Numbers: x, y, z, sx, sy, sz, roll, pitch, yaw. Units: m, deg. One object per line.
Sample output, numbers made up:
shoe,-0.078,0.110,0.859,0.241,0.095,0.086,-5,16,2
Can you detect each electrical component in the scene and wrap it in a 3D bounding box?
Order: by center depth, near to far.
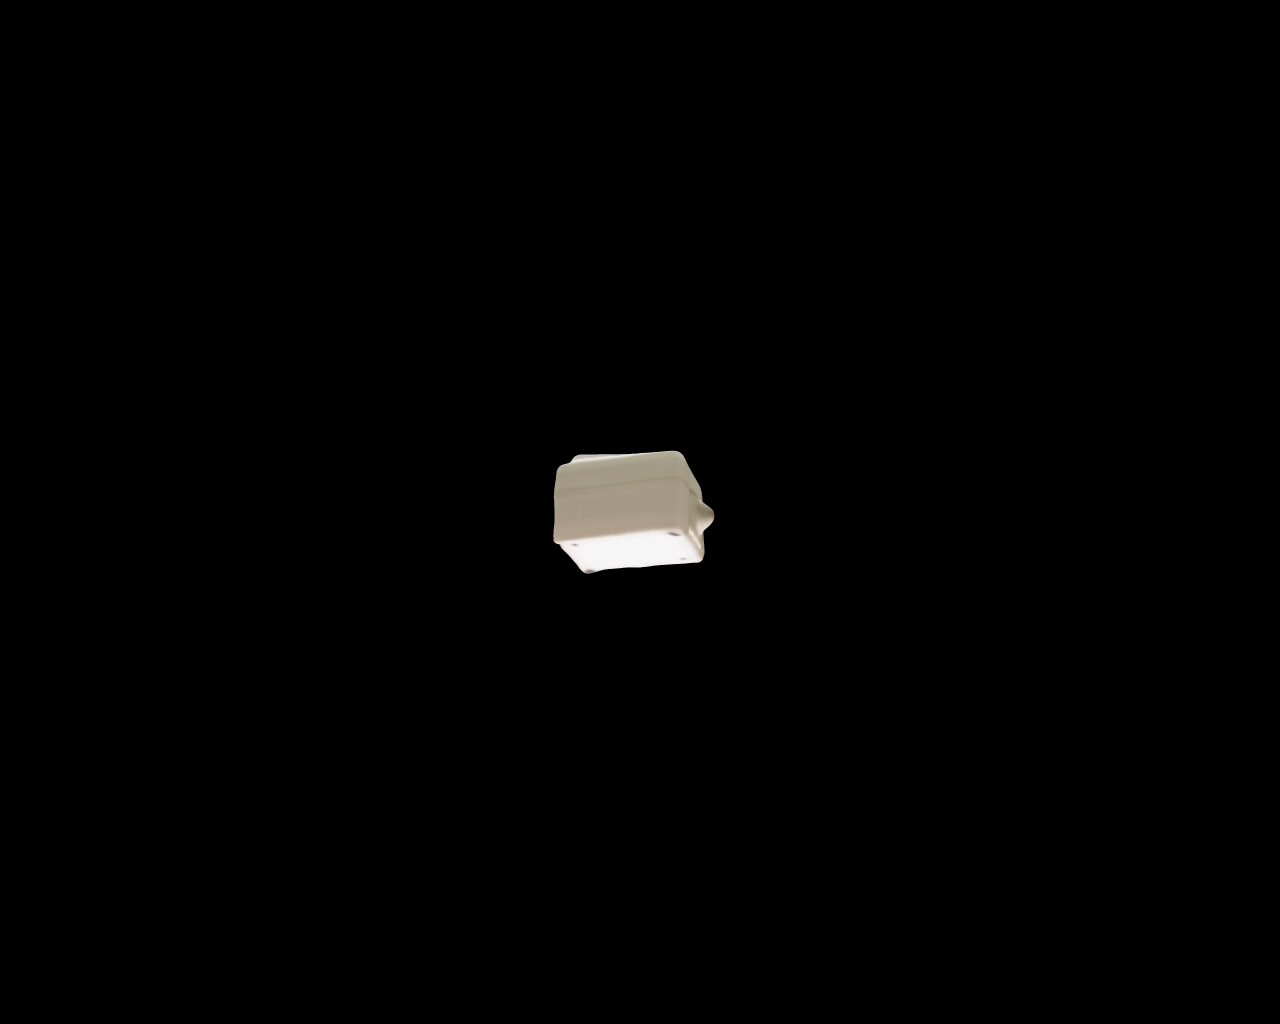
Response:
electrical component,0.001,-0.003,0.650,0.096,0.061,0.061,-6,-24,14
